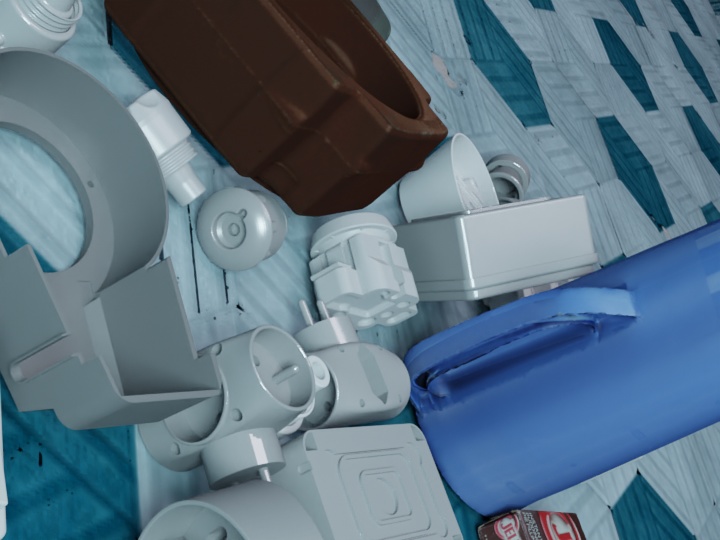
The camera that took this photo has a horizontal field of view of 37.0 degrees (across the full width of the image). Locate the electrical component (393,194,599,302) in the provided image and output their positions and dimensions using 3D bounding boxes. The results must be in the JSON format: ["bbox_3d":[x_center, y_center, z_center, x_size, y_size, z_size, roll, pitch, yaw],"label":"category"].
[{"bbox_3d":[0.087,-0.015,0.741,0.109,0.109,0.056,-11,93,-27],"label":"electrical component"}]

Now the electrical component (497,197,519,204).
[{"bbox_3d":[0.129,-0.028,0.919,0.057,0.058,0.078,30,40,-45],"label":"electrical component"}]

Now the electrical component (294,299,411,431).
[{"bbox_3d":[-0.015,0.053,0.627,0.077,0.043,0.079,4,59,-56],"label":"electrical component"}]

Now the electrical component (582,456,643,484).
[{"bbox_3d":[0.189,0.125,0.859,0.061,0.062,0.096,51,29,-14],"label":"electrical component"}]

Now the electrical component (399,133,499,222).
[{"bbox_3d":[0.079,-0.050,0.853,0.099,0.064,0.099,38,34,-32],"label":"electrical component"}]

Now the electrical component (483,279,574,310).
[{"bbox_3d":[0.140,0.046,0.853,0.079,0.063,0.121,38,32,-33],"label":"electrical component"}]

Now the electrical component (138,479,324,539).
[{"bbox_3d":[-0.049,0.137,0.442,0.064,0.099,0.099,4,59,-49],"label":"electrical component"}]

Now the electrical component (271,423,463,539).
[{"bbox_3d":[-0.007,0.126,0.554,0.113,0.057,0.078,8,56,-55],"label":"electrical component"}]

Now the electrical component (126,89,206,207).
[{"bbox_3d":[-0.110,-0.064,0.592,0.062,0.043,0.043,53,29,-13],"label":"electrical component"}]

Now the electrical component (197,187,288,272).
[{"bbox_3d":[-0.063,-0.026,0.630,0.048,0.048,0.062,60,22,4],"label":"electrical component"}]

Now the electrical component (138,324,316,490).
[{"bbox_3d":[-0.058,0.077,0.501,0.044,0.077,0.079,11,54,-54],"label":"electrical component"}]

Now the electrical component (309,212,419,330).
[{"bbox_3d":[0.000,0.000,0.689,0.078,0.058,0.057,17,51,-50],"label":"electrical component"}]

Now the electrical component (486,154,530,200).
[{"bbox_3d":[0.131,-0.078,0.981,0.045,0.045,0.055,52,29,-12],"label":"electrical component"}]

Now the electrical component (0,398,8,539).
[{"bbox_3d":[-0.164,0.054,0.374,0.062,0.061,0.096,23,44,-47],"label":"electrical component"}]

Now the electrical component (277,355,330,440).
[{"bbox_3d":[-0.044,0.064,0.551,0.048,0.062,0.048,38,35,-33],"label":"electrical component"}]

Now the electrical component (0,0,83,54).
[{"bbox_3d":[-0.165,-0.136,0.556,0.048,0.062,0.048,38,34,-33],"label":"electrical component"}]
